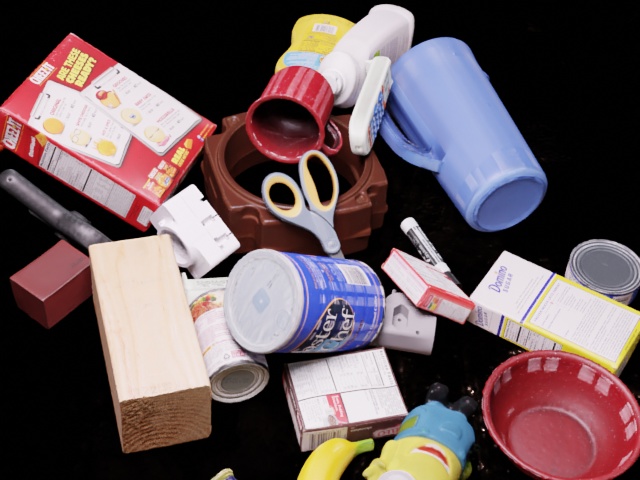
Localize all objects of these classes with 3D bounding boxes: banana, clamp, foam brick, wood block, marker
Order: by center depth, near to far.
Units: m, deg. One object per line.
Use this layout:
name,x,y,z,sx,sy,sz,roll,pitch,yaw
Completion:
banana,0.007,0.257,0.997,0.069,0.037,0.197,8,46,5
wood block,-0.176,0.102,1.096,0.090,0.091,0.206,-9,47,-14
foam brick,-0.289,0.049,1.166,0.053,0.051,0.078,32,52,23
clamp,-0.283,-0.014,1.214,0.171,0.120,0.039,38,86,4
marker,0.131,0.020,1.251,0.020,0.020,0.121,-16,49,-20

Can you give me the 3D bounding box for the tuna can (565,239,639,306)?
tuna can,0.329,0.041,1.236,0.086,0.034,0.086,2,46,-2

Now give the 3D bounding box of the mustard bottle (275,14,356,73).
mustard bottle,-0.009,-0.234,1.459,0.096,0.058,0.191,12,46,8

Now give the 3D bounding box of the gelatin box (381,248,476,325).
gelatin box,0.118,0.051,1.174,0.073,0.030,0.089,23,16,-35

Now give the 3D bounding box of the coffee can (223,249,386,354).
coffee can,-0.014,0.066,1.094,0.140,0.103,0.103,7,32,-50

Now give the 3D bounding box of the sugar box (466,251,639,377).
sugar box,0.260,0.087,1.179,0.176,0.048,0.093,25,48,23

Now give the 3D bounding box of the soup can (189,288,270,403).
soup can,-0.096,0.109,1.111,0.068,0.068,0.102,-9,48,-14

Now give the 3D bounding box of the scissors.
scissors,-0.008,0.001,1.179,0.096,0.016,0.202,-8,86,-12

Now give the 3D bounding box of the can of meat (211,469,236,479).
can of meat,-0.089,0.272,0.962,0.084,0.057,0.101,38,55,25

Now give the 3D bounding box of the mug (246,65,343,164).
mug,-0.021,-0.143,1.239,0.117,0.093,0.081,35,40,-12

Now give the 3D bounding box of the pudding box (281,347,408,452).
pudding box,0.025,0.162,1.091,0.113,0.039,0.090,-6,46,-13

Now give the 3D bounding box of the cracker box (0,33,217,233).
cracker box,-0.256,-0.128,1.282,0.213,0.072,0.164,31,47,-4

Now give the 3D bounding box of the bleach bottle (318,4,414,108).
bleach bottle,0.053,-0.235,1.383,0.068,0.103,0.250,15,25,16

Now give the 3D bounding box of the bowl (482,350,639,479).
bowl,0.238,0.189,1.070,0.162,0.055,0.162,2,46,-2

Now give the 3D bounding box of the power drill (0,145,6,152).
power drill,-0.399,-0.094,1.292,0.187,0.057,0.185,-30,59,-30

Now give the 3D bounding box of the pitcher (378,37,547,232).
pitcher,0.171,-0.127,1.326,0.149,0.144,0.243,-35,52,13
